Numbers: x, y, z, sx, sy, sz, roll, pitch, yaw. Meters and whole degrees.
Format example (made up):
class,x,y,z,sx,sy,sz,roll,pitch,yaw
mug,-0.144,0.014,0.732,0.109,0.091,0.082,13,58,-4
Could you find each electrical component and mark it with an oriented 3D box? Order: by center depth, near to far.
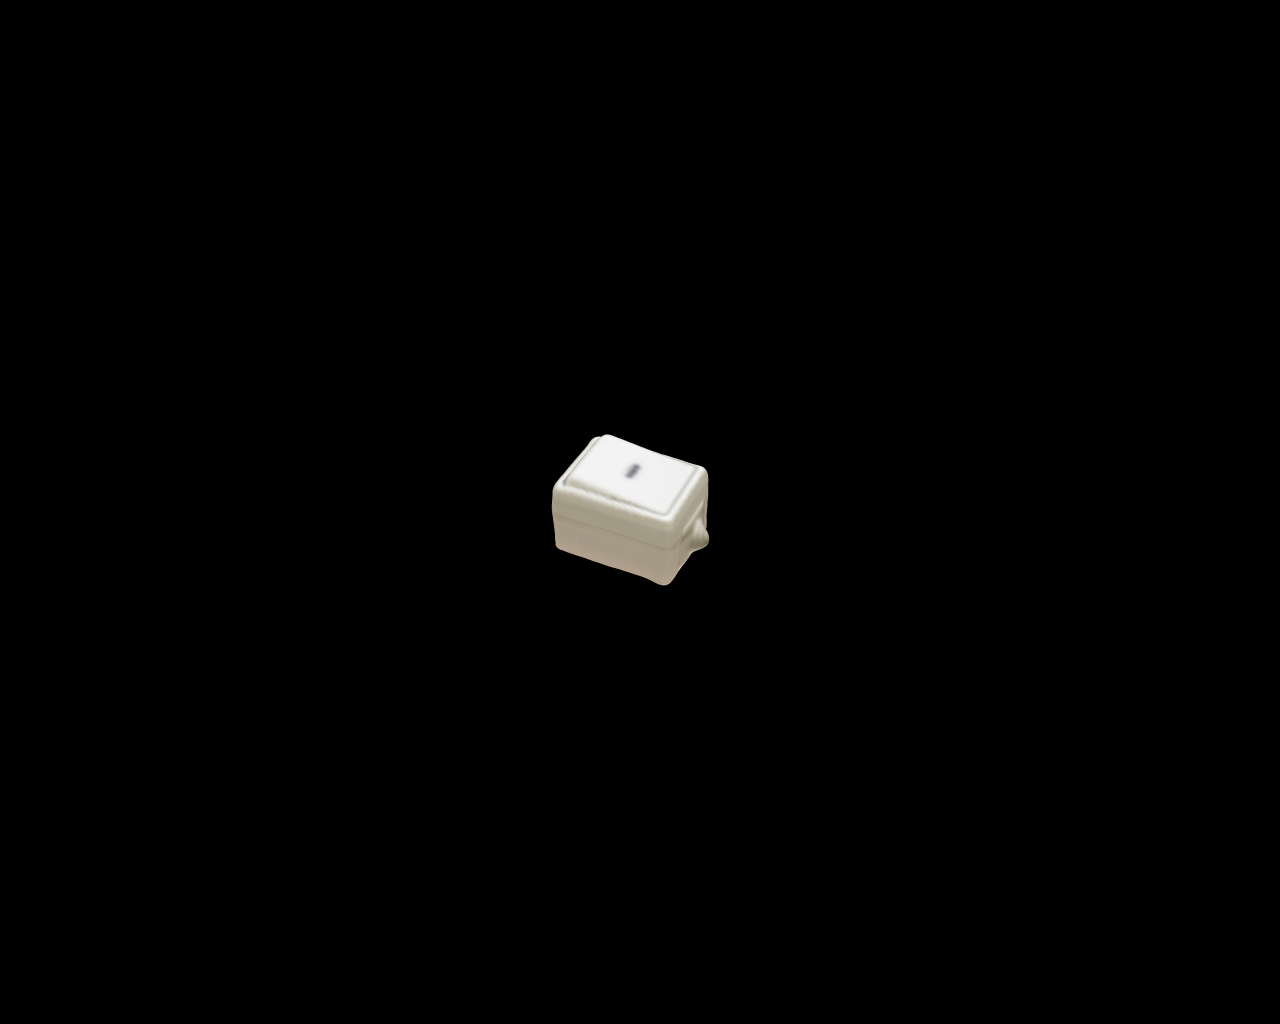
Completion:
class,x,y,z,sx,sy,sz,roll,pitch,yaw
electrical component,0.001,-0.003,0.650,0.096,0.061,0.062,18,44,19
